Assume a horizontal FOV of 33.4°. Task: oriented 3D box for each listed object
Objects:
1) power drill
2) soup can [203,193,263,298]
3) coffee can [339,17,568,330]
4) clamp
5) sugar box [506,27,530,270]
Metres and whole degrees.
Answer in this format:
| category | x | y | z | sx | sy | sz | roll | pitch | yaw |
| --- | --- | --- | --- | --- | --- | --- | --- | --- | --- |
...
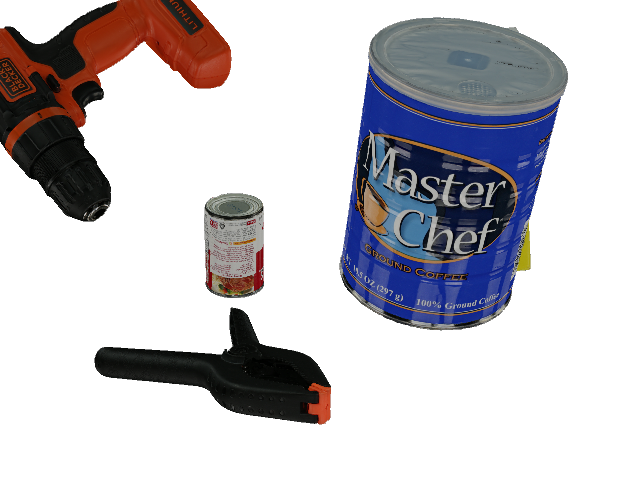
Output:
| category | x | y | z | sx | sy | sz | roll | pitch | yaw |
| --- | --- | --- | --- | --- | --- | --- | --- | --- | --- |
| power drill | -0.163 | -0.119 | 0.813 | 0.187 | 0.184 | 0.057 | -31 | -15 | -29 |
| soup can | -0.098 | 0.005 | 1.217 | 0.068 | 0.102 | 0.068 | 1 | 26 | -1 |
| coffee can | 0.069 | -0.037 | 0.585 | 0.102 | 0.140 | 0.103 | 5 | 34 | -3 |
| clamp | -0.064 | 0.105 | 0.907 | 0.210 | 0.036 | 0.164 | 13 | 21 | 36 |
| sugar box | 0.104 | -0.062 | 0.783 | 0.093 | 0.176 | 0.048 | -5 | 23 | 4 |
